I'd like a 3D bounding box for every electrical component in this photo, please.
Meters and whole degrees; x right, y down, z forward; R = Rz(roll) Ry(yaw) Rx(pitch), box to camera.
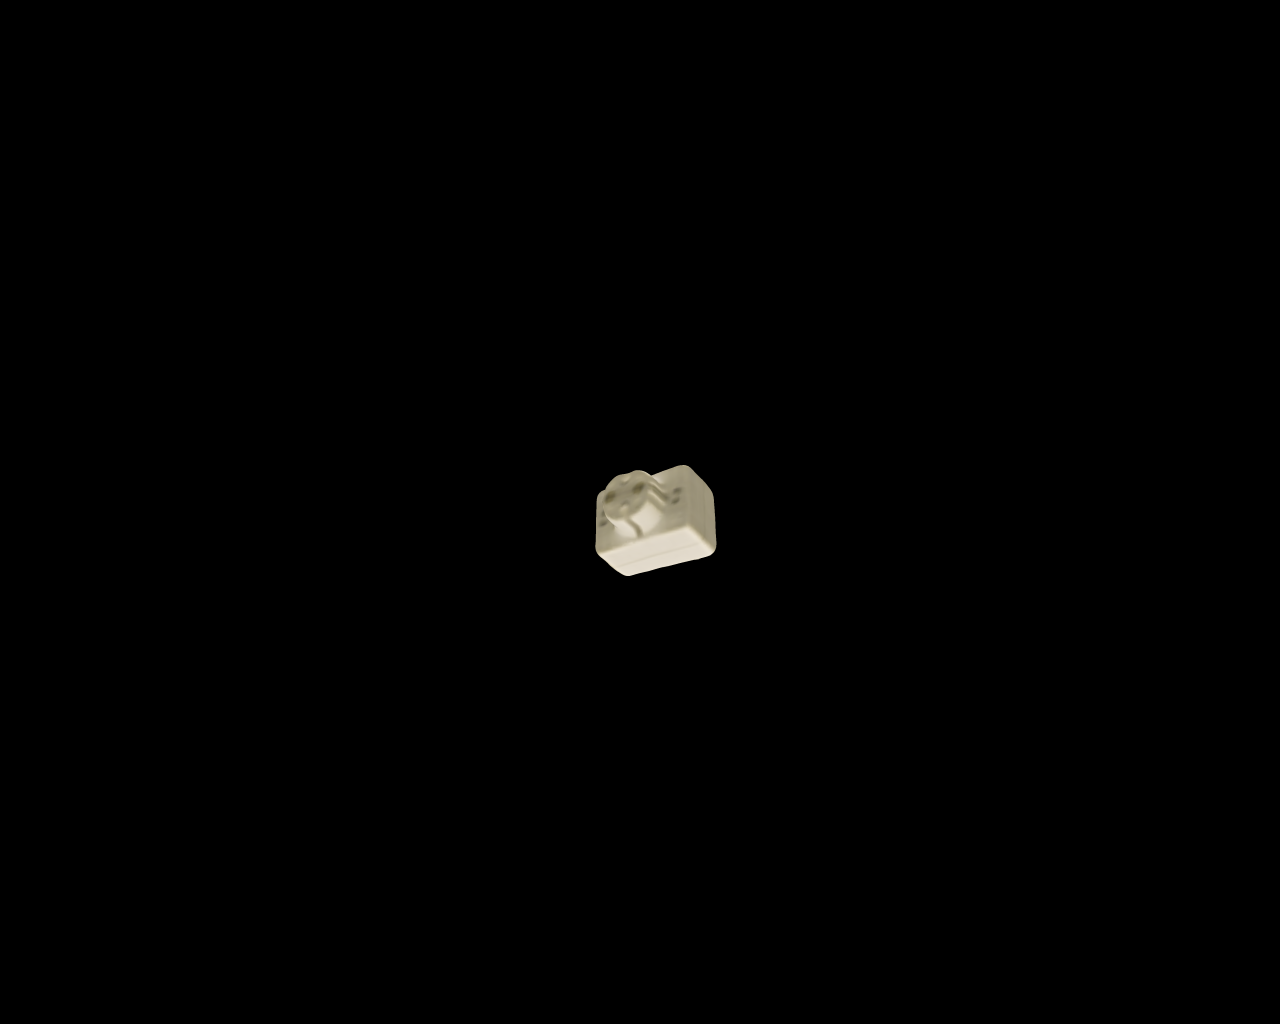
[{"bbox_3d":[0.001,-0.003,0.650,0.065,0.047,0.076,-17,-36,24],"label":"electrical component"}]
